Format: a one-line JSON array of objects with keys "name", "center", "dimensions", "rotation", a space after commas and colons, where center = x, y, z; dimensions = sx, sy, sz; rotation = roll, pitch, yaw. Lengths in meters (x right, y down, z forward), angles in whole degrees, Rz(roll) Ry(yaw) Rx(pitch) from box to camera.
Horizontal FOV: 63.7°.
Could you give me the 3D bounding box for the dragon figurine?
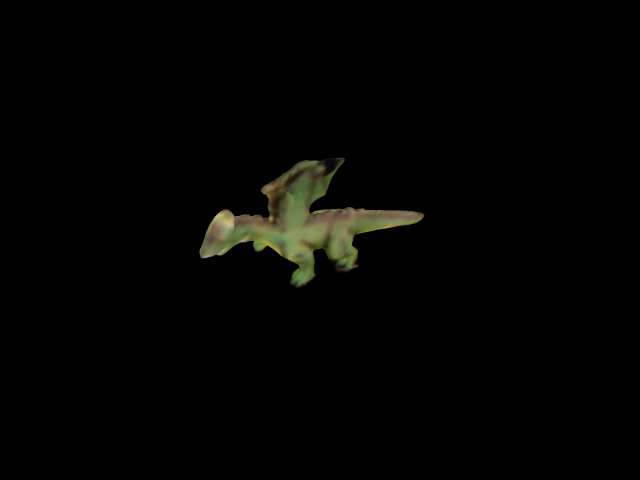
[{"name": "dragon figurine", "center": [0.003, -0.043, 0.850], "dimensions": [0.412, 0.124, 0.237], "rotation": [-20, -30, -12]}]
